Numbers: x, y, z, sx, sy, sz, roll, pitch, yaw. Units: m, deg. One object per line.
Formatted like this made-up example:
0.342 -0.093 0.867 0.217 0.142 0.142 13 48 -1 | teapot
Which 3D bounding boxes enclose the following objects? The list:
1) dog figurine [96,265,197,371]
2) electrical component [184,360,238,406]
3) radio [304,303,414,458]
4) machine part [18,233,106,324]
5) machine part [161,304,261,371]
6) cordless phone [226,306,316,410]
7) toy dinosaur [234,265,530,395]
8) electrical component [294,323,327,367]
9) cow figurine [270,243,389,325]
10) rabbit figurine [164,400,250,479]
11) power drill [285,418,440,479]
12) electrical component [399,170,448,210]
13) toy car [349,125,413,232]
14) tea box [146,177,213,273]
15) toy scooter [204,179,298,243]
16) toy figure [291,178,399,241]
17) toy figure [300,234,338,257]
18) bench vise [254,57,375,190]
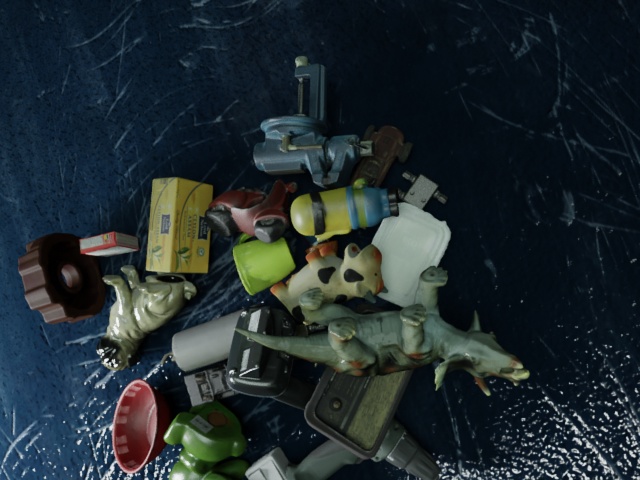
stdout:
-0.323 0.156 1.005 0.173 0.121 0.190 9 102 14 | dog figurine
-0.167 0.243 0.943 0.134 0.115 0.058 -22 80 28 | electrical component
0.075 0.227 0.890 0.131 0.073 0.229 25 67 11 | radio
-0.474 0.071 0.994 0.056 0.179 0.179 -18 83 11 | machine part
-0.177 0.178 0.977 0.243 0.079 0.079 -21 83 9 | machine part
-0.060 0.201 0.902 0.089 0.184 0.146 -24 45 37 | cordless phone
0.091 0.155 0.809 0.405 0.131 0.191 -7 127 17 | toy dinosaur
-0.037 0.189 0.966 0.102 0.045 0.078 -6 87 10 | electrical component
0.024 0.073 0.891 0.195 0.085 0.127 -40 82 27 | cow figurine
-0.202 0.388 0.966 0.159 0.121 0.170 28 110 5 | rabbit figurine
0.058 0.380 0.919 0.232 0.086 0.207 44 98 12 | power drill
0.178 -0.081 0.957 0.094 0.021 0.063 34 93 10 | electrical component
0.087 -0.112 0.962 0.089 0.053 0.202 30 91 8 | toy car
-0.256 -0.024 0.987 0.068 0.098 0.169 0 87 33 | tea box
-0.113 -0.061 0.969 0.184 0.075 0.135 11 52 34 | toy scooter
0.041 -0.054 0.891 0.180 0.089 0.082 -7 70 11 | toy figure
-0.002 -0.003 0.967 0.058 0.064 0.154 -18 87 -30 | toy figure
-0.012 -0.207 0.940 0.224 0.128 0.240 -3 83 31 | bench vise
